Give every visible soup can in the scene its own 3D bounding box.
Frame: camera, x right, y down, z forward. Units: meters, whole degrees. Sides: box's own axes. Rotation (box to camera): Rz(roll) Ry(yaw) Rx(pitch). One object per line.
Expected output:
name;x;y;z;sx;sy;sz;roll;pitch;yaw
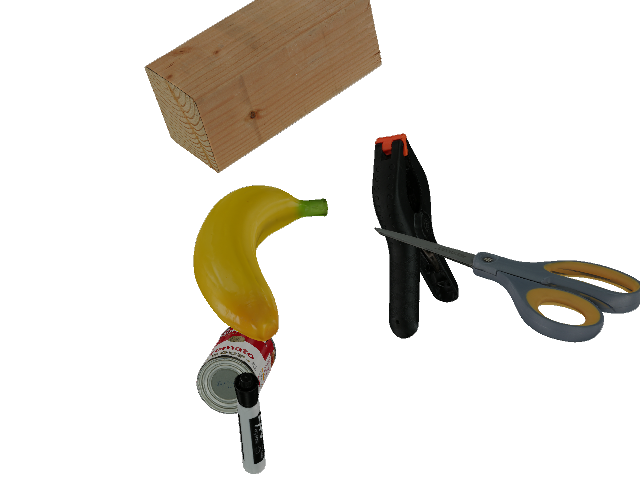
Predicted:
soup can;-0.091;0.139;1.165;0.068;0.068;0.102;0;16;9

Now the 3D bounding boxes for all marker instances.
marker;-0.055;0.143;0.834;0.020;0.020;0.121;0;-43;0

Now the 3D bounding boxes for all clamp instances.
clamp;0.074;-0.002;0.920;0.039;0.171;0.120;-12;17;24

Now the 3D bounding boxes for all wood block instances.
wood block;-0.051;-0.169;1.032;0.205;0.091;0.090;-36;47;-20

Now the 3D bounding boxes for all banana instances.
banana;-0.043;0.003;0.651;0.070;0.037;0.197;1;24;9

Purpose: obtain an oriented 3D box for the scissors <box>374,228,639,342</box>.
scissors;0.119;0.028;0.743;0.202;0.016;0.096;10;31;20
